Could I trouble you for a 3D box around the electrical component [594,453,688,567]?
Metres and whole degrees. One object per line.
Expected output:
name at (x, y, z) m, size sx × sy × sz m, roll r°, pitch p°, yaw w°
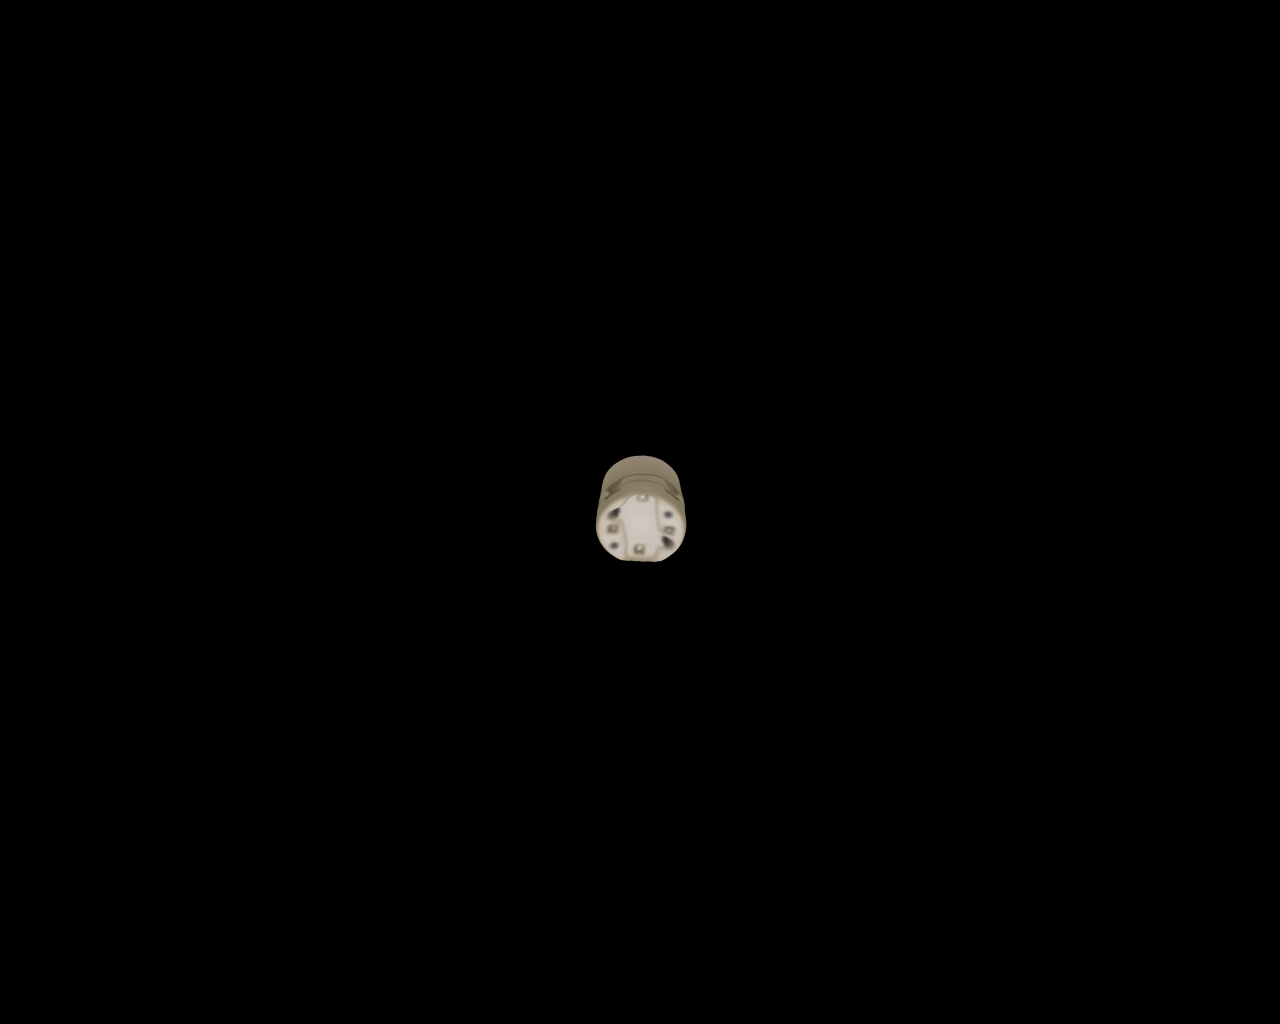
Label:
electrical component at (0.001, -0.003, 0.650) m, size 0.055 × 0.055 × 0.047 m, roll 0°, pitch 36°, yaw 0°
